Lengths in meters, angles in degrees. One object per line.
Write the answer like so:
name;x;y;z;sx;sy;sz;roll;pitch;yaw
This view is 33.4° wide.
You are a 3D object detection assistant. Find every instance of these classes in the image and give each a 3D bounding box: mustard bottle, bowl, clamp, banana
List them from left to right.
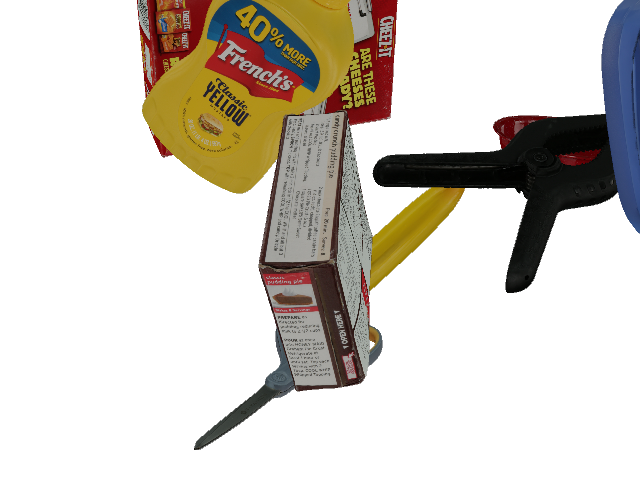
mustard bottle;-0.034;-0.120;0.689;0.192;0.096;0.058;-46;4;38
banana;0.061;0.013;1.011;0.197;0.037;0.070;-42;3;-7
clamp;0.168;-0.042;0.811;0.209;0.036;0.165;-20;46;-19
bowl;0.262;-0.088;1.150;0.162;0.055;0.162;6;22;-2

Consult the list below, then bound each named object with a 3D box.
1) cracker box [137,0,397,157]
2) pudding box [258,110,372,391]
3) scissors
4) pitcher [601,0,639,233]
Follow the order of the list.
cracker box;-0.046;-0.172;0.914;0.213;0.164;0.072;-12;40;-16
pudding box;0.001;0.004;0.532;0.039;0.090;0.113;-6;43;9
scissors;-0.039;0.100;0.837;0.201;0.016;0.096;-19;36;-35
pitcher;0.239;-0.050;0.604;0.149;0.243;0.145;-4;22;15
